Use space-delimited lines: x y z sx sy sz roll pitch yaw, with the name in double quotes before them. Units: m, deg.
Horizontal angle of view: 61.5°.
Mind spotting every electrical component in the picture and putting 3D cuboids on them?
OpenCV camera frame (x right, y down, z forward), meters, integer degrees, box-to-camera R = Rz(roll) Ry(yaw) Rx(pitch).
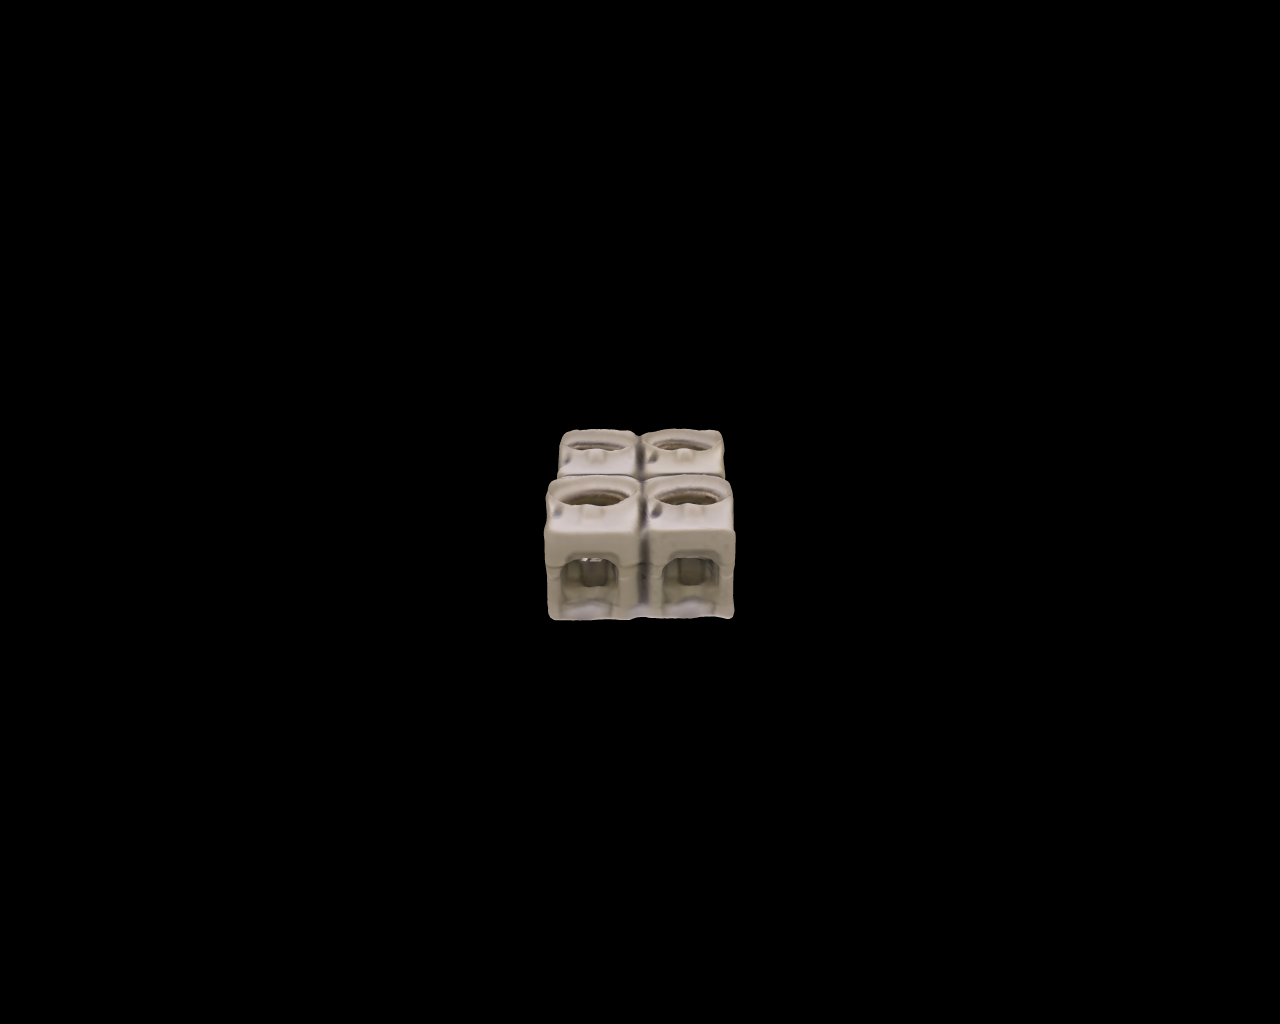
"electrical component" 0.001 -0.003 0.650 0.105 0.060 0.186 0 21 0
